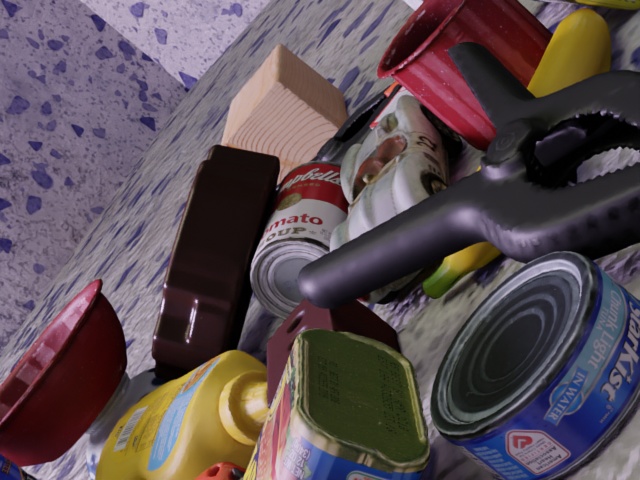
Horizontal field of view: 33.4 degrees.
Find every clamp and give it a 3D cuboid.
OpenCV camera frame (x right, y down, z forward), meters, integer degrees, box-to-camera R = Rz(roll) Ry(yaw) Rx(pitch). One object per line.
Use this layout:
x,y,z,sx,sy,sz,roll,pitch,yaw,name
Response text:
0.012,-0.062,0.874,0.171,0.039,0.120,-46,-155,0,clamp
0.082,-0.023,0.464,0.164,0.036,0.210,-54,-151,-12,clamp

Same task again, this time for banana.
0.111,-0.058,0.553,0.197,0.037,0.070,-56,-163,-20,banana

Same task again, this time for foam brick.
0.008,0.064,0.541,0.053,0.051,0.078,-49,-166,11,foam brick

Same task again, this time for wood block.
-0.033,-0.117,1.054,0.090,0.090,0.206,-49,-166,14,wood block

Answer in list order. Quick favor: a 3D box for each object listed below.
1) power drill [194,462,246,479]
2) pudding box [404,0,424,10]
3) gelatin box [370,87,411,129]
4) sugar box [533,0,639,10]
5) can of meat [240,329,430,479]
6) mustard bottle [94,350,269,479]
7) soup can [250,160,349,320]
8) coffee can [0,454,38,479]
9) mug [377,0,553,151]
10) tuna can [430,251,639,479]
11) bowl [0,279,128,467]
-0.073,0.198,0.450,0.185,0.057,0.187,-41,-160,25,power drill
0.097,-0.178,0.795,0.039,0.090,0.113,-51,-167,7,pudding box
0.082,-0.104,0.784,0.073,0.030,0.089,-51,-167,-9,gelatin box
0.159,-0.195,0.669,0.176,0.048,0.093,-104,-155,-75,sugar box
0.002,0.092,0.418,0.102,0.057,0.084,-93,-158,-70,can of meat
-0.071,0.116,0.645,0.192,0.058,0.096,-33,-157,52,mustard bottle
-0.005,0.001,0.709,0.069,0.068,0.102,-37,-160,28,soup can
-0.200,0.199,0.672,0.103,0.140,0.103,-47,-165,16,coffee can
0.090,-0.106,0.650,0.093,0.081,0.117,-57,-165,-21,mug
0.080,0.046,0.393,0.086,0.033,0.086,-47,-166,16,tuna can
-0.189,0.107,0.771,0.162,0.055,0.162,-47,-165,16,bowl
